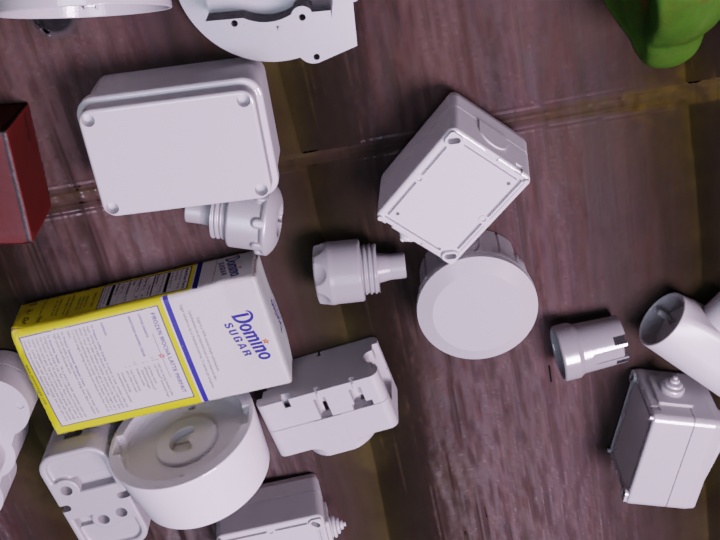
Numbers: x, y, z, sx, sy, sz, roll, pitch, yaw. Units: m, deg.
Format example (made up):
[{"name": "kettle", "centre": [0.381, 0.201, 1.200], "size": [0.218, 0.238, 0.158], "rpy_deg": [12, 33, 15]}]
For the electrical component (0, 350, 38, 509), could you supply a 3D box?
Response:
[{"name": "electrical component", "centre": [-0.277, 0.133, 0.783], "size": [0.052, 0.073, 0.138], "rpy_deg": [19, 118, -11]}]

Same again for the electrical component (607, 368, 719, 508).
[{"name": "electrical component", "centre": [0.226, 0.117, 0.781], "size": [0.061, 0.061, 0.096], "rpy_deg": [6, 120, -4]}]

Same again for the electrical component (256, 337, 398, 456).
[{"name": "electrical component", "centre": [-0.021, 0.094, 0.775], "size": [0.089, 0.050, 0.055], "rpy_deg": [-17, 118, 10]}]

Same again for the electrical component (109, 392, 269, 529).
[{"name": "electrical component", "centre": [-0.117, 0.135, 0.769], "size": [0.108, 0.108, 0.060], "rpy_deg": [-14, 125, 8]}]

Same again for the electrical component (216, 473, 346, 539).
[{"name": "electrical component", "centre": [-0.059, 0.200, 0.833], "size": [0.096, 0.061, 0.061], "rpy_deg": [-12, 120, -1]}]

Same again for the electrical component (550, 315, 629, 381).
[{"name": "electrical component", "centre": [0.162, 0.054, 0.759], "size": [0.046, 0.040, 0.040], "rpy_deg": [-14, 119, 1]}]

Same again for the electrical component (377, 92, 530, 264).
[{"name": "electrical component", "centre": [0.055, -0.056, 0.687], "size": [0.062, 0.061, 0.096], "rpy_deg": [31, 123, -17]}]

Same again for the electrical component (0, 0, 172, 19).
[{"name": "electrical component", "centre": [-0.156, -0.164, 0.603], "size": [0.099, 0.099, 0.064], "rpy_deg": [2, 113, -1]}]

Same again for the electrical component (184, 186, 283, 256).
[{"name": "electrical component", "centre": [-0.083, -0.036, 0.705], "size": [0.062, 0.048, 0.048], "rpy_deg": [8, 120, 3]}]

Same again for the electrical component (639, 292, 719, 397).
[{"name": "electrical component", "centre": [0.250, 0.041, 0.748], "size": [0.077, 0.043, 0.079], "rpy_deg": [33, 115, -17]}]

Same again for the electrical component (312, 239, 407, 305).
[{"name": "electrical component", "centre": [0.000, 0.000, 0.725], "size": [0.062, 0.043, 0.043], "rpy_deg": [-6, 120, 2]}]

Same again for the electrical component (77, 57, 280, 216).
[{"name": "electrical component", "centre": [-0.110, -0.082, 0.670], "size": [0.113, 0.057, 0.078], "rpy_deg": [-7, 120, 4]}]

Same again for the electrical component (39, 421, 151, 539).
[{"name": "electrical component", "centre": [-0.193, 0.153, 0.803], "size": [0.054, 0.059, 0.095], "rpy_deg": [-15, 119, 8]}]

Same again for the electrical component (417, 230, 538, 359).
[{"name": "electrical component", "centre": [0.078, 0.016, 0.730], "size": [0.080, 0.051, 0.080], "rpy_deg": [0, 120, 0]}]
